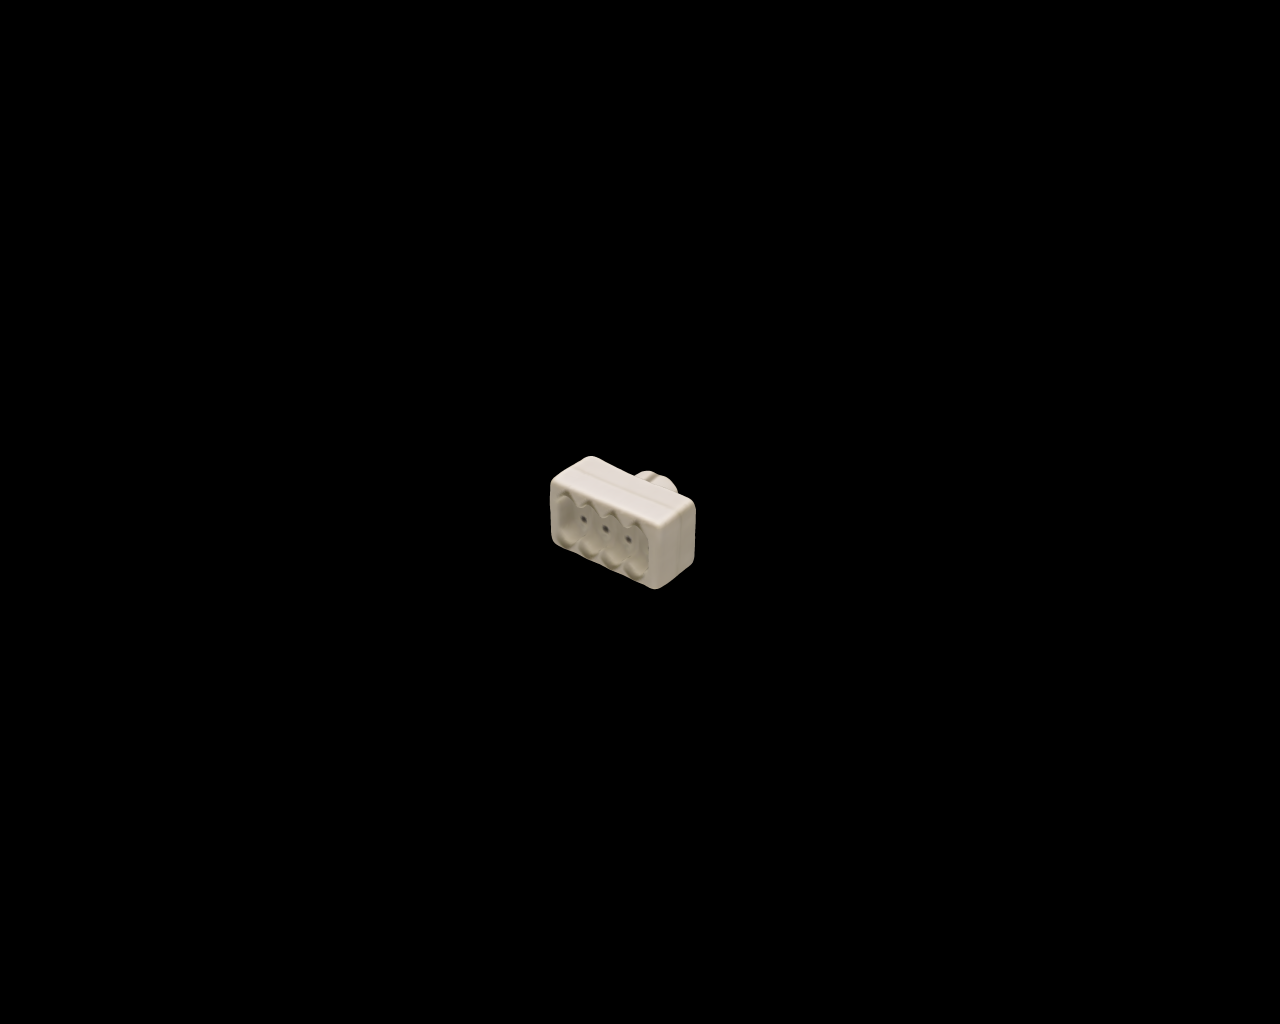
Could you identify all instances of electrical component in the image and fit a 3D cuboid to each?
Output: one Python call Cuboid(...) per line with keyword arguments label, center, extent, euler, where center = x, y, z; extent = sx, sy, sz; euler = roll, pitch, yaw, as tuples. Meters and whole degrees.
Cuboid(label="electrical component", center=(0.001, -0.003, 0.650), extent=(0.083, 0.047, 0.076), euler=(24, 41, 31))
